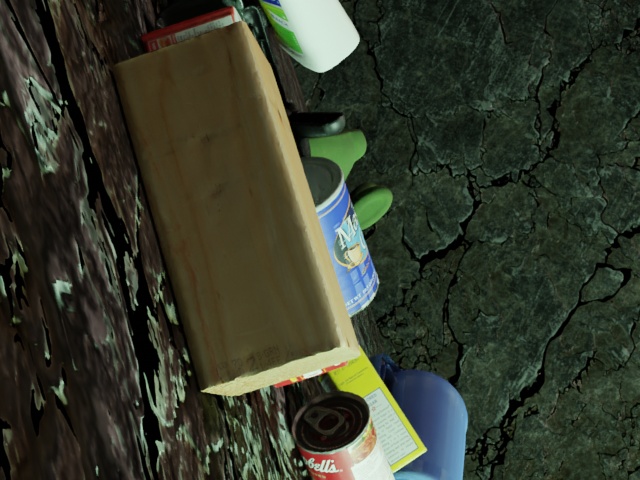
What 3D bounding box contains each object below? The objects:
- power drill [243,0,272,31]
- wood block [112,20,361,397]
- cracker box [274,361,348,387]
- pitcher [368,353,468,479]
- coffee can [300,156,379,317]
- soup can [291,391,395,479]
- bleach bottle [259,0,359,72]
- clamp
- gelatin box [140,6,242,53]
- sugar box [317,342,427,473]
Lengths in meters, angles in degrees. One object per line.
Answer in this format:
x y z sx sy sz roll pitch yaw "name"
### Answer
-0.072 -0.204 1.209 0.185 0.057 0.187 -134 -157 -61 "power drill"
-0.050 -0.015 0.664 0.090 0.090 0.206 50 22 -76 "wood block"
-0.048 -0.010 0.807 0.164 0.072 0.214 64 8 -70 "cracker box"
0.093 0.238 1.176 0.242 0.149 0.145 -67 180 -73 "pitcher"
-0.007 0.001 1.081 0.103 0.103 0.140 -102 173 -55 "coffee can"
0.022 0.187 0.904 0.068 0.068 0.102 -102 174 -55 "soup can"
-0.047 -0.271 0.999 0.103 0.068 0.250 47 -5 41 "bleach bottle"
-0.034 -0.123 1.109 0.165 0.036 0.210 51 -22 24 "clamp"
-0.091 -0.146 0.818 0.089 0.073 0.030 11 62 -86 "gelatin box"
0.030 0.134 1.001 0.176 0.048 0.093 59 -11 9 "sugar box"
